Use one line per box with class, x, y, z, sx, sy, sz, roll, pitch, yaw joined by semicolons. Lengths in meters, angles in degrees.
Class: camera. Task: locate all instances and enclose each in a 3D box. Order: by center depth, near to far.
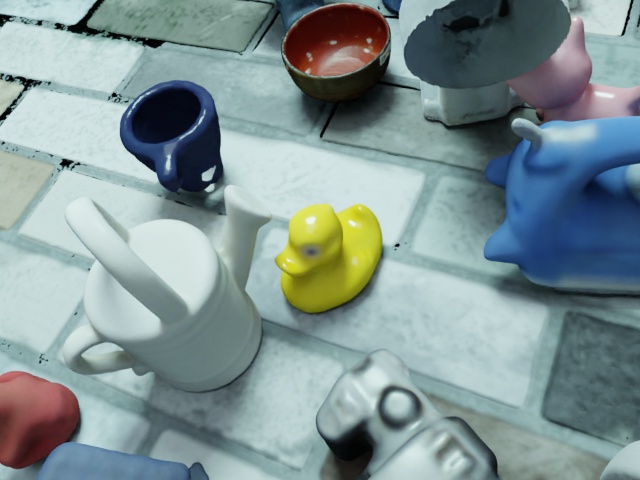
camera;0.036;0.161;0.361;0.137;0.101;0.142;-38;59;-10

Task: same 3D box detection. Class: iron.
iron;0.251;-0.040;0.408;0.257;0.142;0.118;1;60;14

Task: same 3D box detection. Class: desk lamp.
desk lamp;0.126;-0.195;0.487;0.117;0.214;0.203;-6;58;10

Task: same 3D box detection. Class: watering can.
watering can;-0.112;0.029;0.419;0.100;0.194;0.173;22;67;24

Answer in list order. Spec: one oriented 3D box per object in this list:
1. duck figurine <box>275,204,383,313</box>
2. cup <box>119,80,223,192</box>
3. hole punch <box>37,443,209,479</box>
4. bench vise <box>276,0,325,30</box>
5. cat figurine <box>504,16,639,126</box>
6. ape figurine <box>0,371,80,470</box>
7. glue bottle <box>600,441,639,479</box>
duck figurine;0.004;0.002;0.473;0.105;0.086;0.077;-44;60;-14
cup;-0.129;-0.079;0.547;0.091;0.095;0.117;-13;58;5
hole punch;-0.137;0.197;0.385;0.101;0.091;0.108;1;60;14
bench vise;-0.063;-0.355;0.622;0.121;0.220;0.207;-33;58;-8
cat figurine;0.216;-0.129;0.484;0.127;0.118;0.067;21;66;23
ape figurine;-0.240;0.134;0.446;0.076;0.092;0.078;-9;58;8
glue bottle;0.201;0.132;0.297;0.037;0.173;0.078;-42;59;-13
